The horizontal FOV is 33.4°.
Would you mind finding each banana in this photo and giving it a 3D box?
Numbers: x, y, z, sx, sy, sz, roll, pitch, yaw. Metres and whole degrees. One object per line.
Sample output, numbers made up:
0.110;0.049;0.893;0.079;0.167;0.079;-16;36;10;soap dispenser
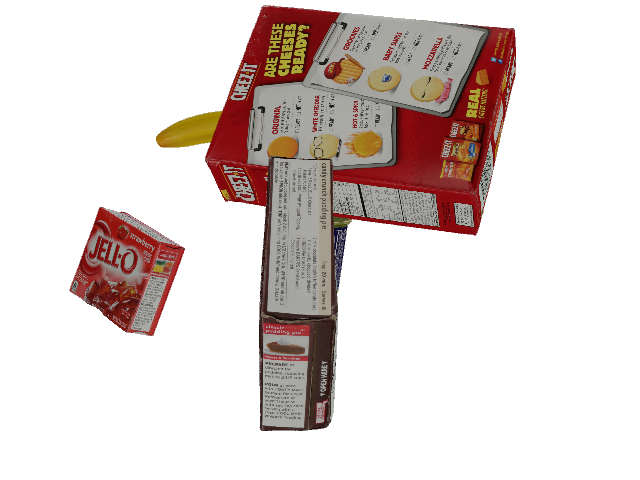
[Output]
-0.099;-0.131;1.296;0.198;0.037;0.069;7;40;15;banana

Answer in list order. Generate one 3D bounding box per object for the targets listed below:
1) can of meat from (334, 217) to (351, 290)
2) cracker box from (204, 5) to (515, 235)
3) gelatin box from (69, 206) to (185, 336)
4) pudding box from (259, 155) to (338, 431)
-0.016;0.004;1.139;0.057;0.084;0.102;-4;21;-32;can of meat
0.037;-0.098;0.853;0.214;0.164;0.072;8;-30;16;cracker box
-0.151;0.022;0.823;0.030;0.073;0.089;15;10;-47;gelatin box
-0.012;0.026;0.542;0.039;0.090;0.113;-1;45;-2;pudding box
